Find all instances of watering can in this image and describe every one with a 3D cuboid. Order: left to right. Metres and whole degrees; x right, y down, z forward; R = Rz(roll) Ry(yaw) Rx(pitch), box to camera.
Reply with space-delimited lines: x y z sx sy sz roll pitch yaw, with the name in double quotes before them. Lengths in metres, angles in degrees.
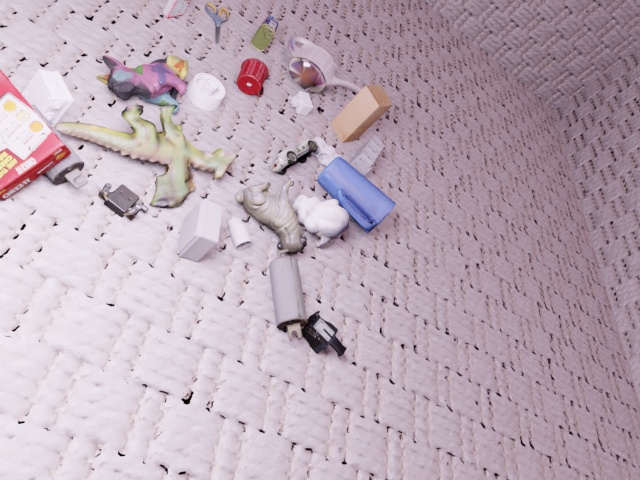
"watering can" 0.013 -0.618 1.904 0.346 0.102 0.230 38 44 -12

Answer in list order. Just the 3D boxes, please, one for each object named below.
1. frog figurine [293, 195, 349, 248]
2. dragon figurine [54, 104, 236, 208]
"frog figurine" 0.005 -0.075 1.482 0.139 0.122 0.158 -43 104 -29
"dragon figurine" -0.397 -0.193 1.251 0.413 0.120 0.244 -16 80 -37
